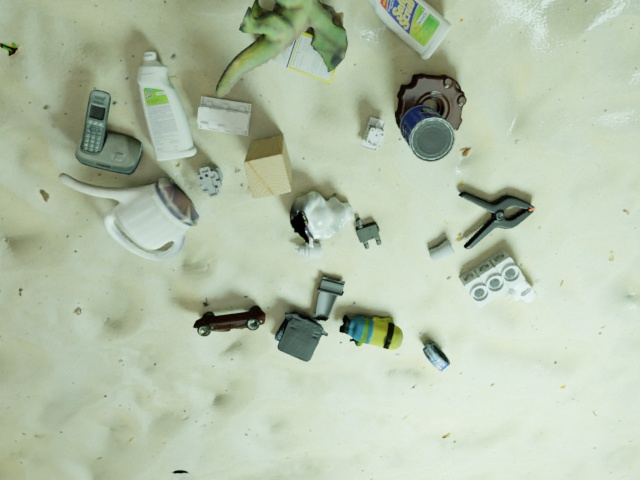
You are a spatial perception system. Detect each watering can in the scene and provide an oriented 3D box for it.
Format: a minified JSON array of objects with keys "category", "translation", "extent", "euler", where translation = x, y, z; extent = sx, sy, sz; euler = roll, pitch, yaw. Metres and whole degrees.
[{"category":"watering can","translation":[-0.453,-0.081,1.289],"extent":[0.223,0.106,0.341],"euler":[-30,127,10]}]

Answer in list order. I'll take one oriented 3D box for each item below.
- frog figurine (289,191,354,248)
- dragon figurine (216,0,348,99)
[{"category":"frog figurine","translation":[0.004,-0.068,1.353],"extent":[0.161,0.122,0.136],"euler":[-32,106,-29]},{"category":"dragon figurine","translation":[-0.048,-0.460,1.140],"extent":[0.242,0.124,0.407],"euler":[23,100,-17]}]
